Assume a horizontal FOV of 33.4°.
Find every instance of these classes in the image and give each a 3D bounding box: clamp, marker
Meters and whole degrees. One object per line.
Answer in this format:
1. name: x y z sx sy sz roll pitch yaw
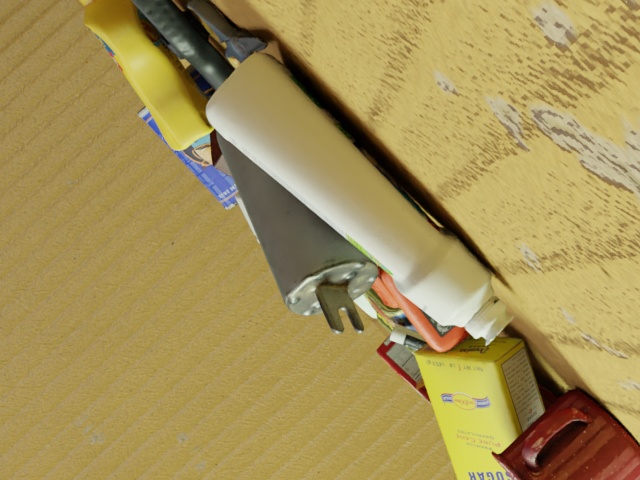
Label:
1. clamp: -0.112 -0.172 0.942 0.165 0.036 0.209 49 -177 23
2. marker: 0.133 0.119 1.132 0.121 0.020 0.020 21 172 10

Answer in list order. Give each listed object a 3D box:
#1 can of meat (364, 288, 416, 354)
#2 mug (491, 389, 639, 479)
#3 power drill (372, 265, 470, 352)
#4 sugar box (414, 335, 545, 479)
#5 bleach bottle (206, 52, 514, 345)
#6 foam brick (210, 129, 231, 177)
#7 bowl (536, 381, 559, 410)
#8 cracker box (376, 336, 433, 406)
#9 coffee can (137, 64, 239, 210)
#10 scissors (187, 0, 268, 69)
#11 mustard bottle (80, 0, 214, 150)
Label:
1. can of meat: 0.090 0.068 1.194 0.102 0.057 0.084 43 172 46
2. mug: 0.184 0.160 0.791 0.093 0.081 0.117 45 176 45
3. power drill: 0.054 0.006 0.908 0.184 0.057 0.188 49 178 -25
4. sugar box: 0.147 0.165 0.888 0.094 0.048 0.176 -1 111 52
5. bleach bottle: 0.033 -0.023 0.749 0.251 0.068 0.102 44 -176 9
6. foam brick: -0.072 -0.097 1.041 0.053 0.051 0.078 27 -155 -24
7. bowl: 0.193 0.183 0.962 0.162 0.055 0.162 41 166 12
8. cracker box: 0.180 0.196 1.356 0.164 0.072 0.214 42 178 -20
9. coffee can: -0.110 -0.117 1.139 0.140 0.103 0.103 48 177 -11
10. scissors: -0.072 -0.165 0.827 0.096 0.016 0.202 47 177 0
11. mustard bottle: -0.170 -0.179 1.014 0.191 0.058 0.096 56 -174 -16
